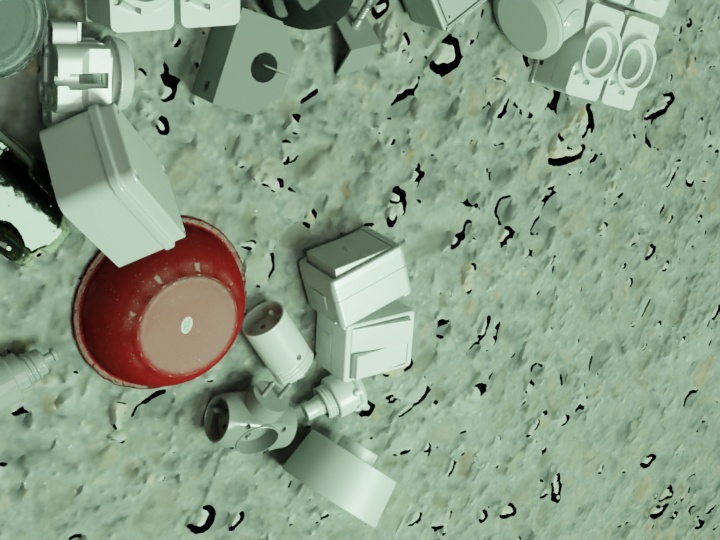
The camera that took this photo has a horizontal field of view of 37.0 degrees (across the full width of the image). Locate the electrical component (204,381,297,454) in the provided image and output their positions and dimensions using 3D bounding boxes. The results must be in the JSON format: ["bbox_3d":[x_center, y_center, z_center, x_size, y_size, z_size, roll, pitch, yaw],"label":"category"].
[{"bbox_3d":[-0.092,0.130,0.995,0.077,0.044,0.079,12,129,-39],"label":"electrical component"}]

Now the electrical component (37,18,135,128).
[{"bbox_3d":[-0.202,-0.144,0.792,0.057,0.058,0.078,-6,114,-31],"label":"electrical component"}]

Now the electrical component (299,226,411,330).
[{"bbox_3d":[0.000,0.000,1.002,0.096,0.062,0.061,-28,125,-23],"label":"electrical component"}]

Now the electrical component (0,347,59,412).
[{"bbox_3d":[-0.277,0.085,0.851,0.078,0.040,0.040,-30,125,-23],"label":"electrical component"}]

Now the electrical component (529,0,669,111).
[{"bbox_3d":[0.253,-0.262,1.071,0.105,0.060,0.186,6,107,-38],"label":"electrical component"}]

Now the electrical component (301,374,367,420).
[{"bbox_3d":[-0.027,0.125,1.052,0.062,0.048,0.048,-26,124,-17],"label":"electrical component"}]

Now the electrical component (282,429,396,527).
[{"bbox_3d":[-0.015,0.197,1.055,0.108,0.108,0.060,40,78,-41],"label":"electrical component"}]

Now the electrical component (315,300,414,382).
[{"bbox_3d":[0.012,0.064,1.041,0.096,0.061,0.061,-12,117,-32],"label":"electrical component"}]

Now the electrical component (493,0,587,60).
[{"bbox_3d":[0.169,-0.243,1.006,0.051,0.080,0.080,-38,128,-24],"label":"electrical component"}]

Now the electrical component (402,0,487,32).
[{"bbox_3d":[0.068,-0.255,0.937,0.062,0.061,0.096,-41,129,-15],"label":"electrical component"}]

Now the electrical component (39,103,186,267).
[{"bbox_3d":[-0.181,-0.062,0.799,0.057,0.078,0.113,-23,155,2],"label":"electrical component"}]

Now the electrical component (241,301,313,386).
[{"bbox_3d":[-0.072,0.072,0.994,0.043,0.043,0.081,-41,129,-15],"label":"electrical component"}]

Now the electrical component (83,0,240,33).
[{"bbox_3d":[-0.142,-0.271,0.775,0.105,0.060,0.186,-12,117,-32],"label":"electrical component"}]
